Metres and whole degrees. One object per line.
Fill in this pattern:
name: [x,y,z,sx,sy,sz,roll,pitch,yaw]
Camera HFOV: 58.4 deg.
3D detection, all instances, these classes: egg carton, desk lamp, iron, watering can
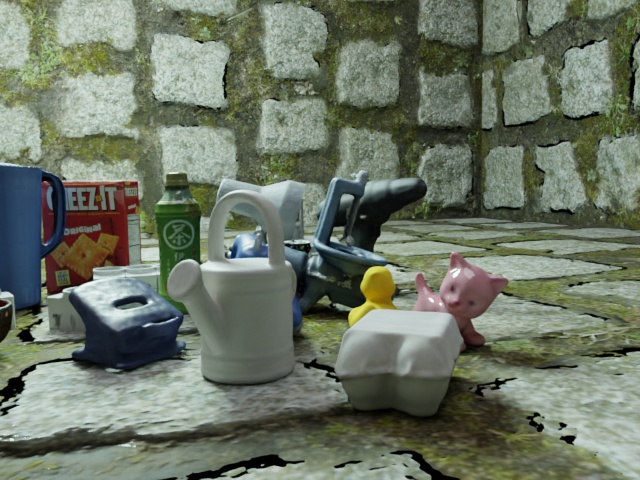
egg carton: [0.078,0.110,0.545,0.107,0.069,0.151,1,6,18]
desk lamp: [-0.126,-0.015,1.140,0.203,0.213,0.118,-1,6,-2]
iron: [-0.102,0.053,0.795,0.119,0.141,0.257,-3,6,-17]
watering can: [-0.081,0.045,0.600,0.100,0.194,0.173,0,6,11]

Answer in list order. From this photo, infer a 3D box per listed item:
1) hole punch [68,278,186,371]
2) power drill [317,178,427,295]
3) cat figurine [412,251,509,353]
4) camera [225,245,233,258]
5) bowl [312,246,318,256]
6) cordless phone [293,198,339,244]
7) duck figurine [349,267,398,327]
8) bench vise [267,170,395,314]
hole punch: [-0.220,0.093,0.665,0.100,0.091,0.109,3,7,33]
power drill: [0.092,-0.005,1.027,0.228,0.208,0.076,4,7,41]
cat figurine: [0.162,0.070,0.699,0.067,0.118,0.127,-5,7,-37]
camera: [-0.153,0.055,1.001,0.142,0.101,0.137,3,7,34]
bowl: [0.001,0.052,1.145,0.167,0.075,0.167,-1,5,0]
cordless phone: [-0.024,-0.013,1.250,0.148,0.185,0.094,-2,6,-14]
duck figurine: [0.077,0.080,0.779,0.077,0.086,0.105,1,6,18]
bench vise: [0.010,0.004,0.878,0.207,0.220,0.121,-2,6,-11]
